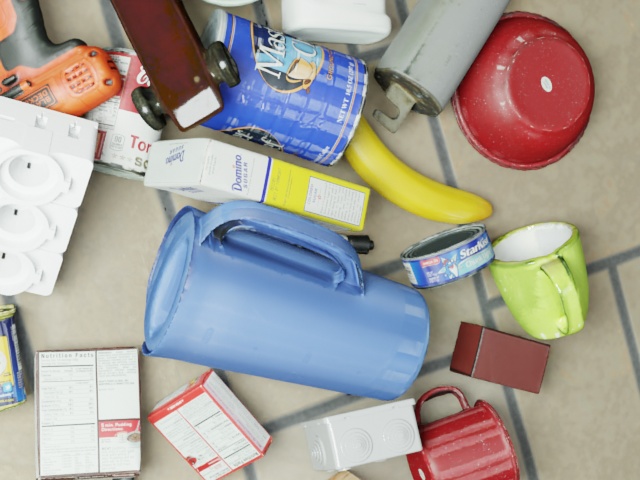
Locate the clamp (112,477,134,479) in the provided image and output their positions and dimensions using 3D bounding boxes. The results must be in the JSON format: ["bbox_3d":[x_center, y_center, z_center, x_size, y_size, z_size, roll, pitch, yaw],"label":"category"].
[{"bbox_3d":[-0.178,0.274,0.945,0.120,0.039,0.171,46,74,-2],"label":"clamp"}]

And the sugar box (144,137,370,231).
[{"bbox_3d":[-0.052,-0.047,0.924,0.175,0.094,0.048,18,81,-38],"label":"sugar box"}]

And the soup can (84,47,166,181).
[{"bbox_3d":[-0.168,-0.108,0.927,0.068,0.069,0.102,14,85,-17],"label":"soup can"}]

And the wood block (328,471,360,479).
[{"bbox_3d":[-0.029,0.308,0.963,0.206,0.091,0.090,-30,100,-16],"label":"wood block"}]

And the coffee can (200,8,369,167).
[{"bbox_3d":[-0.041,-0.134,0.949,0.140,0.103,0.103,17,85,-17],"label":"coffee can"}]

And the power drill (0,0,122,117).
[{"bbox_3d":[-0.280,-0.161,0.883,0.184,0.057,0.187,-27,95,8],"label":"power drill"}]

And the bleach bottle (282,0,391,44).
[{"bbox_3d":[0.014,-0.313,0.987,0.102,0.068,0.251,1,88,-18],"label":"bleach bottle"}]

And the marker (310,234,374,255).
[{"bbox_3d":[-0.007,0.001,1.005,0.121,0.020,0.020,4,89,-18],"label":"marker"}]

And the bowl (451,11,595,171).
[{"bbox_3d":[0.213,-0.151,1.054,0.162,0.055,0.162,0,90,-17],"label":"bowl"}]

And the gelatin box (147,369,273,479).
[{"bbox_3d":[-0.097,0.168,0.952,0.073,0.030,0.089,-34,103,30],"label":"gelatin box"}]

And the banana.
[{"bbox_3d":[0.081,-0.067,1.022,0.197,0.037,0.069,41,80,-14],"label":"banana"}]

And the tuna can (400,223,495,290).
[{"bbox_3d":[0.121,0.015,1.011,0.086,0.086,0.034,-24,99,-16],"label":"tuna can"}]

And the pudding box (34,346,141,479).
[{"bbox_3d":[-0.200,0.150,0.922,0.090,0.039,0.113,0,73,-15],"label":"pudding box"}]

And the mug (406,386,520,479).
[{"bbox_3d":[0.128,0.197,1.018,0.081,0.093,0.117,-17,77,-12],"label":"mug"}]

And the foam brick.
[{"bbox_3d":[0.176,0.115,1.046,0.078,0.053,0.051,16,86,-18],"label":"foam brick"}]

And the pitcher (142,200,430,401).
[{"bbox_3d":[-0.024,0.058,0.938,0.242,0.149,0.145,17,85,-20],"label":"pitcher"}]

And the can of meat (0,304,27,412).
[{"bbox_3d":[-0.301,0.104,0.894,0.102,0.057,0.084,-9,95,-17],"label":"can of meat"}]
